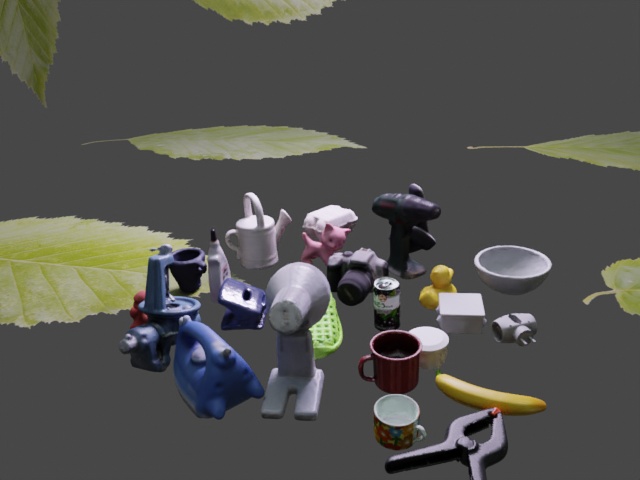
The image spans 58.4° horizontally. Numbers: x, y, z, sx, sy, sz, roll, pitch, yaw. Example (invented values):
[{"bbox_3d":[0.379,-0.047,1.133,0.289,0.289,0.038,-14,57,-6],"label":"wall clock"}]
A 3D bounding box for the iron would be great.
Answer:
[{"bbox_3d":[-0.210,0.206,1.031,0.119,0.141,0.257,-21,29,-33],"label":"iron"}]

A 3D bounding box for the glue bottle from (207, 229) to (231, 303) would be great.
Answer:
[{"bbox_3d":[-0.239,0.055,1.333,0.037,0.173,0.078,0,24,8],"label":"glue bottle"}]

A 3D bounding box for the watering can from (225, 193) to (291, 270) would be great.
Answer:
[{"bbox_3d":[-0.161,-0.033,1.491,0.100,0.194,0.173,17,31,38],"label":"watering can"}]

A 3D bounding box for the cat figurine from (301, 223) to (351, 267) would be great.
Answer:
[{"bbox_3d":[0.014,0.005,1.476,0.127,0.118,0.067,2,25,12],"label":"cat figurine"}]

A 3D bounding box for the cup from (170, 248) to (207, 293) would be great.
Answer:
[{"bbox_3d":[-0.308,0.080,1.382,0.117,0.095,0.092,16,31,36],"label":"cup"}]

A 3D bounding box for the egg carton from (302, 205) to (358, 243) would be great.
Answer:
[{"bbox_3d":[0.029,-0.049,1.653,0.151,0.069,0.107,-24,31,-38],"label":"egg carton"}]

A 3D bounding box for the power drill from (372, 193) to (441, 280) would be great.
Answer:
[{"bbox_3d":[0.210,-0.017,1.387,0.076,0.209,0.228,-17,27,-27],"label":"power drill"}]

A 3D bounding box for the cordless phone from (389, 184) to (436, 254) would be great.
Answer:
[{"bbox_3d":[0.244,-0.072,1.533,0.094,0.185,0.147,-14,26,-22],"label":"cordless phone"}]

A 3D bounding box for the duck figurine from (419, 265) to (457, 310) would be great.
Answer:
[{"bbox_3d":[0.263,0.099,1.271,0.077,0.086,0.105,19,33,40],"label":"duck figurine"}]

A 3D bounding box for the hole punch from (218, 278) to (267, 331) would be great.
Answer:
[{"bbox_3d":[-0.165,0.135,1.243,0.101,0.091,0.108,-3,24,2],"label":"hole punch"}]

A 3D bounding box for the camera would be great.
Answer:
[{"bbox_3d":[0.074,0.083,1.315,0.142,0.101,0.137,7,26,22],"label":"camera"}]

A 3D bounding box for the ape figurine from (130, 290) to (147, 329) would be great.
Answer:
[{"bbox_3d":[-0.378,0.151,1.238,0.076,0.092,0.077,-14,26,-21],"label":"ape figurine"}]

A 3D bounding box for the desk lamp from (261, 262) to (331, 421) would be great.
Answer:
[{"bbox_3d":[-0.043,0.168,1.005,0.118,0.214,0.203,-1,24,6],"label":"desk lamp"}]

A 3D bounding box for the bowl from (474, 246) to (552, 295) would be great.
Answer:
[{"bbox_3d":[0.437,0.079,1.306,0.167,0.075,0.167,-3,24,2],"label":"bowl"}]

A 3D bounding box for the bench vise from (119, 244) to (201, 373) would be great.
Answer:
[{"bbox_3d":[-0.306,0.132,1.112,0.121,0.220,0.207,-2,24,5],"label":"bench vise"}]
